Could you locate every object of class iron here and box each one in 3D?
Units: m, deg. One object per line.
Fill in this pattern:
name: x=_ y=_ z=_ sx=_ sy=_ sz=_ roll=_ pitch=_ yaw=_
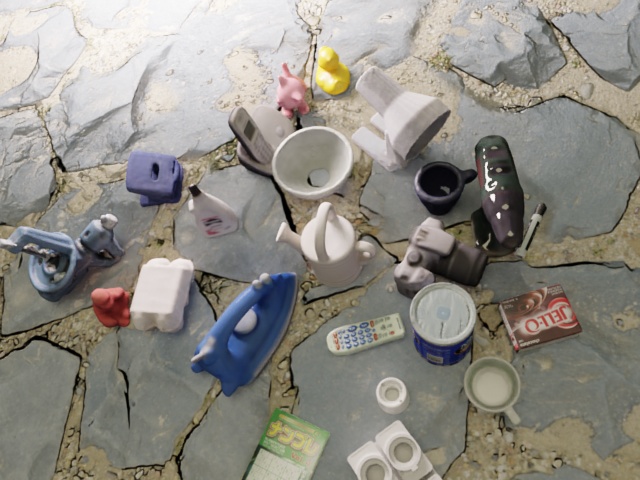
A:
iron: x=-0.131 y=0.139 z=1.018 sx=0.118 sy=0.142 sz=0.258 roll=28 pitch=73 yaw=22

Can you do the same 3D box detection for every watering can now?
watering can: x=0.009 y=0.006 z=1.025 sx=0.172 sy=0.194 sz=0.101 roll=-12 pitch=63 yaw=5

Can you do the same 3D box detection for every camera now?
camera: x=0.219 y=0.041 z=1.018 sx=0.136 sy=0.101 sz=0.143 roll=23 pitch=71 yaw=21

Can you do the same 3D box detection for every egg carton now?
egg carton: x=-0.302 y=0.106 z=1.108 sx=0.107 sy=0.069 sz=0.150 roll=1 pitch=65 yaw=12

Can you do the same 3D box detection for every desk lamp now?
desk lamp: x=0.145 y=-0.223 z=1.098 sx=0.118 sy=0.214 sz=0.202 roll=-43 pitch=64 yaw=-10

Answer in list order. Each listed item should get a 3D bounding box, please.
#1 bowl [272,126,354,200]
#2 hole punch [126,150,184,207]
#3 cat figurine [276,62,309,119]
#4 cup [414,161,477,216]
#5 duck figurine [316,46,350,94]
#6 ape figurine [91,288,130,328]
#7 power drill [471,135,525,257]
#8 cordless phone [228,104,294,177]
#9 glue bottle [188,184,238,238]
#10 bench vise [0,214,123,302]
bowl: x=-0.009 y=-0.145 z=1.169 sx=0.167 sy=0.075 sz=0.167 roll=-4 pitch=64 yaw=9
hole punch: x=-0.351 y=-0.137 z=1.224 sx=0.101 sy=0.091 sz=0.108 roll=-7 pitch=63 yaw=8
cat figurine: x=-0.065 y=-0.329 z=1.245 sx=0.067 sy=0.118 sz=0.127 roll=-13 pitch=63 yaw=5
cup: x=0.238 y=-0.093 z=1.083 sx=0.117 sy=0.095 sz=0.091 roll=-18 pitch=62 yaw=2
duck figurine: x=0.024 y=-0.384 z=1.272 sx=0.077 sy=0.086 sz=0.104 roll=-21 pitch=62 yaw=1
ape figurine: x=-0.410 y=0.123 z=1.109 sx=0.076 sy=0.092 sz=0.078 roll=26 pitch=72 yaw=22
power drill: x=0.306 y=-0.053 z=0.986 sx=0.075 sy=0.209 sz=0.229 roll=-6 pitch=63 yaw=9
cordless phone: x=-0.125 y=-0.231 z=1.171 sx=0.094 sy=0.185 sz=0.147 roll=8 pitch=66 yaw=15
glue bottle: x=-0.220 y=-0.061 z=1.115 sx=0.078 sy=0.173 sz=0.037 roll=-18 pitch=62 yaw=3
bench vise: x=-0.505 y=0.007 z=1.112 sx=0.121 sy=0.220 sz=0.207 roll=26 pitch=72 yaw=22
